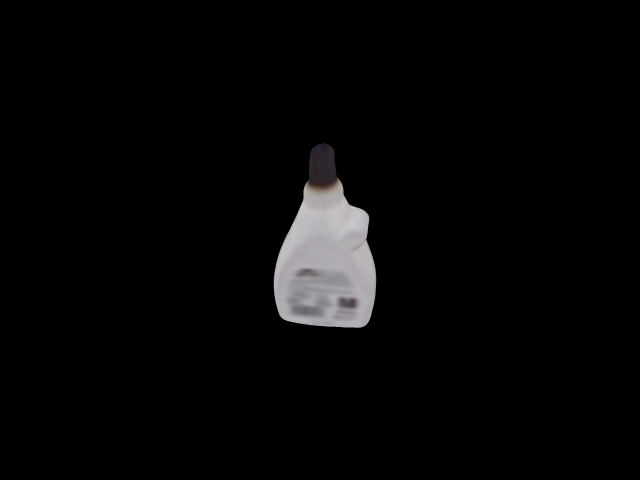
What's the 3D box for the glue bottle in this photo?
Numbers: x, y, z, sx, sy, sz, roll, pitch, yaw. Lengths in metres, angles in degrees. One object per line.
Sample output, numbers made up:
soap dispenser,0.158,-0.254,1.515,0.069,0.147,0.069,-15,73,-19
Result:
glue bottle,0.004,0.001,0.400,0.078,0.173,0.037,5,51,5
